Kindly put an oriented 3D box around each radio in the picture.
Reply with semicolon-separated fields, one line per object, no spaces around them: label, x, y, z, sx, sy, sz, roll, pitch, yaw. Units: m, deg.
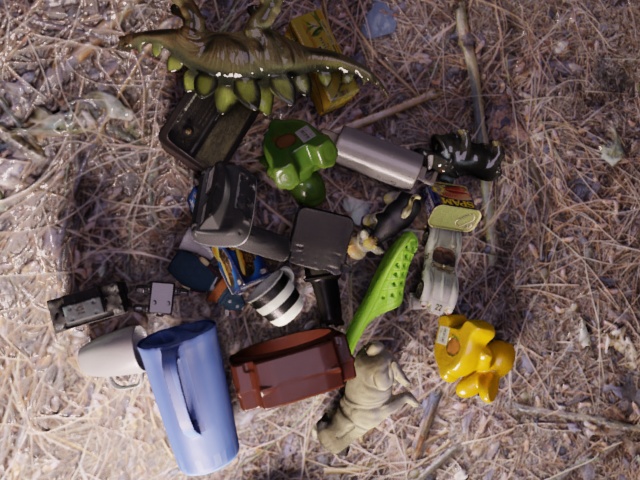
radio;-0.190;-0.235;0.993;0.131;0.073;0.229;31;79;-10

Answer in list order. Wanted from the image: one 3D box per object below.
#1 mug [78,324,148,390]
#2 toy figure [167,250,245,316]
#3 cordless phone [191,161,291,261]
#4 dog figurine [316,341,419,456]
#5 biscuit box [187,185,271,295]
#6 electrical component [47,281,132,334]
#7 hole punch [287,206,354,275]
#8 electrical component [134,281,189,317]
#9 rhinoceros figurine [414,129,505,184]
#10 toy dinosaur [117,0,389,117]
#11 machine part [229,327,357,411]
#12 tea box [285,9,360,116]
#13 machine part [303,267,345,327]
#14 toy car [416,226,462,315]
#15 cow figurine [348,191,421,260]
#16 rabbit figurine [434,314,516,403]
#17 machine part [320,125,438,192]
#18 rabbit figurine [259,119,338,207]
mug;-0.354;0.206;0.931;0.107;0.081;0.109;-10;105;3
toy figure;-0.201;0.076;0.979;0.154;0.064;0.058;35;40;-13
cordless phone;-0.122;-0.045;0.931;0.184;0.089;0.146;21;60;-31
dog figurine;0.063;0.288;0.981;0.190;0.121;0.172;-32;109;-12
biscuit box;-0.167;-0.008;0.964;0.063;0.059;0.202;-23;80;-36
electrical component;-0.383;0.110;0.897;0.115;0.134;0.058;-18;90;-11
hole punch;-0.002;-0.003;1.019;0.142;0.092;0.115;14;97;-9
electrical component;-0.288;0.108;0.976;0.094;0.021;0.063;4;86;-13
rhinoceros figurine;0.283;-0.168;1.101;0.190;0.073;0.112;8;95;-14
toy dinosaur;-0.111;-0.318;0.931;0.472;0.105;0.198;0;94;-4
machine part;-0.052;0.215;0.930;0.201;0.201;0.087;-15;89;-13
tea box;0.000;-0.336;1.031;0.068;0.098;0.169;-28;91;-13
machine part;0.013;0.100;1.032;0.084;0.039;0.139;-10;75;-22
toy car;0.237;0.051;1.060;0.073;0.056;0.202;18;62;-11
cow figurine;0.126;-0.025;1.039;0.068;0.098;0.167;46;78;-13
rabbit figurine;0.321;0.235;1.061;0.173;0.122;0.162;15;76;-31
machine part;0.110;-0.157;1.040;0.243;0.079;0.079;22;82;-1
rabbit figurine;-0.048;-0.129;0.991;0.121;0.170;0.159;-39;54;-14
